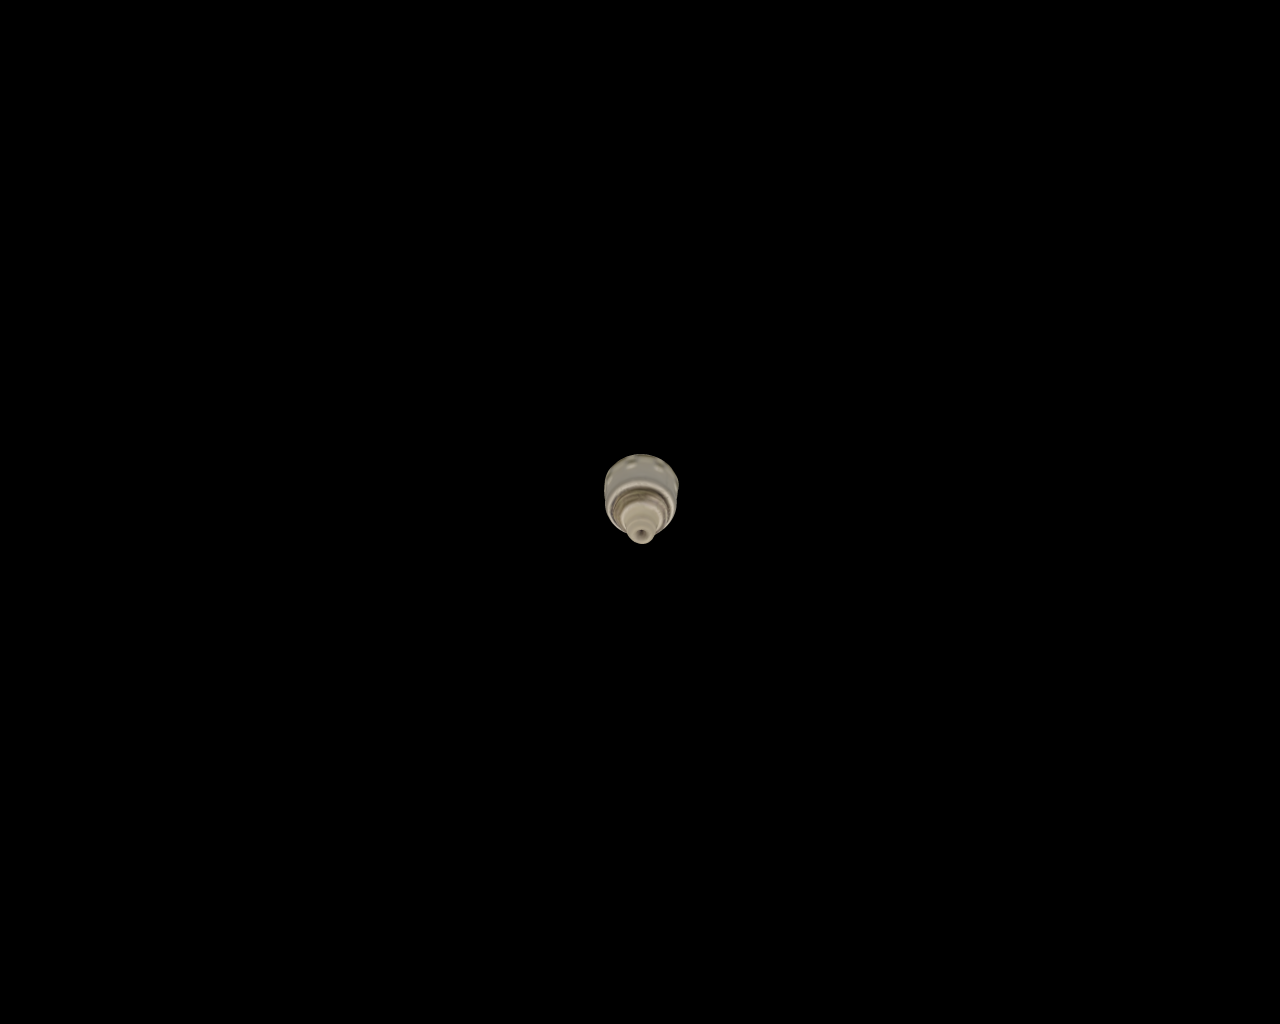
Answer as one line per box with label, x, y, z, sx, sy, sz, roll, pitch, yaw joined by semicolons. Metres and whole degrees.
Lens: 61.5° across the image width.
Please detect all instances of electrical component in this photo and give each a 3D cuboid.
electrical component;0.001;-0.003;0.650;0.048;0.048;0.062;0;33;0
